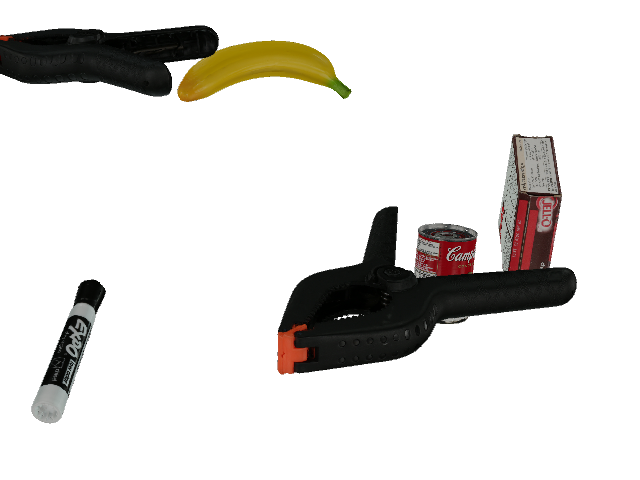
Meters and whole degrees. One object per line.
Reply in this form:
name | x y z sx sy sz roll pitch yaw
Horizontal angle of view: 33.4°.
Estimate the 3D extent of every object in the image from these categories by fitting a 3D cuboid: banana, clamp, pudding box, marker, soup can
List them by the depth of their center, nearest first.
marker | -0.160 0.067 0.687 0.020 0.020 0.121 0 38 5
clamp | 0.042 0.032 0.701 0.209 0.036 0.165 -20 31 -36
clamp | -0.163 -0.141 0.803 0.172 0.039 0.120 10 22 19
pudding box | 0.174 -0.026 0.887 0.039 0.090 0.113 5 31 3
banana | -0.062 -0.176 1.101 0.197 0.070 0.037 -7 -41 -28
soup can | 0.142 0.038 1.230 0.068 0.102 0.068 3 15 -1
